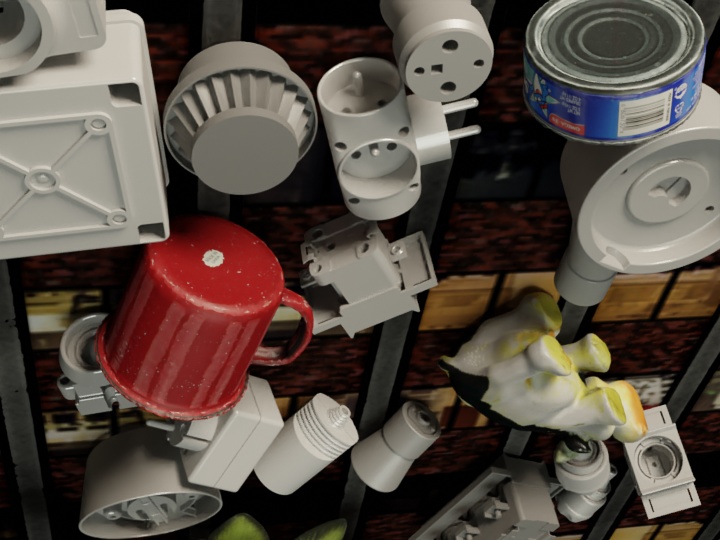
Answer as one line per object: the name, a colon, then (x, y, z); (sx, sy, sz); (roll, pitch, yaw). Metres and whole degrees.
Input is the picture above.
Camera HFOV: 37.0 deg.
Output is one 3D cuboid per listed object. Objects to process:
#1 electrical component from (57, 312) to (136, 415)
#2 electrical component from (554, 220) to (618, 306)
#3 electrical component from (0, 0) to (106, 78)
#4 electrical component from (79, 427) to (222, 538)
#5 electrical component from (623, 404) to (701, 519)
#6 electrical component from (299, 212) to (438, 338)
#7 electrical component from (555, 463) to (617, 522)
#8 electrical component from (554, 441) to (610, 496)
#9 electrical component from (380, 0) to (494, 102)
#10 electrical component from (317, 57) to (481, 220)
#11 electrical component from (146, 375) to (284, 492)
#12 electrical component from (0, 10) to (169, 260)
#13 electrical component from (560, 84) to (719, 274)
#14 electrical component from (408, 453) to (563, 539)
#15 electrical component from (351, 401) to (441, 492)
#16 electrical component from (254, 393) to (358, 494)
electrical component: (-0.156, 0.057, 0.660); (0.066, 0.048, 0.055); (-9, 147, -4)
electrical component: (0.144, -0.008, 0.664); (0.044, 0.044, 0.065); (-3, 144, -11)
electrical component: (-0.155, -0.117, 0.448); (0.089, 0.055, 0.050); (-9, 140, -4)
electrical component: (-0.148, 0.157, 0.762); (0.099, 0.064, 0.099); (-7, 139, -6)
electrical component: (0.234, 0.153, 0.853); (0.042, 0.081, 0.064); (-16, 162, 5)
electrical component: (0.000, 0.000, 0.635); (0.081, 0.042, 0.063); (-23, 137, 11)
electrical component: (0.193, 0.183, 0.904); (0.035, 0.035, 0.061); (14, 131, -28)
electrical component: (0.175, 0.147, 0.850); (0.043, 0.043, 0.062); (-16, 139, 4)
electrical component: (0.036, -0.112, 0.503); (0.045, 0.055, 0.045); (-7, 140, -6)
electrical component: (0.024, -0.071, 0.557); (0.079, 0.044, 0.077); (-13, 140, 1)
electrical component: (-0.103, 0.102, 0.712); (0.077, 0.047, 0.065); (21, 115, -33)
electrical component: (-0.151, -0.062, 0.513); (0.109, 0.056, 0.108); (-7, 140, -7)
electrical component: (0.164, -0.056, 0.596); (0.108, 0.060, 0.108); (-7, 138, -7)
electrical component: (0.108, 0.214, 0.894); (0.079, 0.063, 0.121); (15, 133, -29)
electrical component: (0.029, 0.127, 0.792); (0.044, 0.044, 0.065); (19, 126, -32)
electrical component: (-0.036, 0.121, 0.765); (0.043, 0.043, 0.081); (23, 128, -35)
